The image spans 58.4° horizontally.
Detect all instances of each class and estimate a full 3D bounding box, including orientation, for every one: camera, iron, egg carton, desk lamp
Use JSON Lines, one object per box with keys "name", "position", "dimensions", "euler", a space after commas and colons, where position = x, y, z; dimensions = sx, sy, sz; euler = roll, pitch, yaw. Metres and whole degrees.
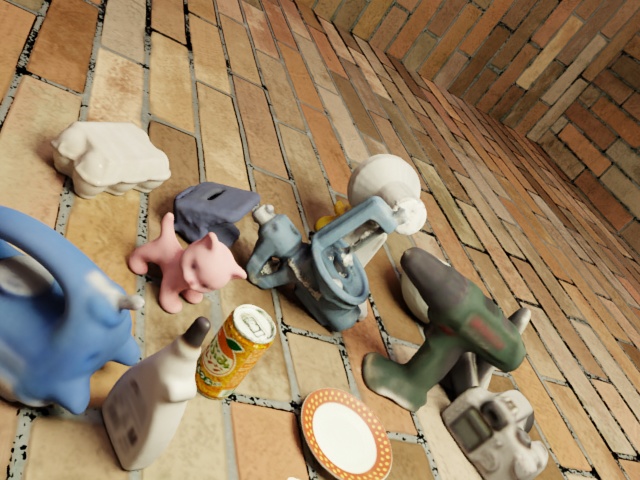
{"name": "camera", "position": [0.276, 0.274, 0.834], "dimensions": [0.137, 0.100, 0.143], "euler": [2, 45, -47]}
{"name": "iron", "position": [-0.276, 0.031, 0.521], "dimensions": [0.258, 0.141, 0.119], "euler": [38, 28, 0]}
{"name": "egg carton", "position": [-0.286, -0.112, 0.793], "dimensions": [0.107, 0.069, 0.151], "euler": [46, 30, 15]}
{"name": "desk lamp", "position": [0.085, -0.016, 0.923], "dimensions": [0.118, 0.213, 0.203], "euler": [27, 30, -18]}

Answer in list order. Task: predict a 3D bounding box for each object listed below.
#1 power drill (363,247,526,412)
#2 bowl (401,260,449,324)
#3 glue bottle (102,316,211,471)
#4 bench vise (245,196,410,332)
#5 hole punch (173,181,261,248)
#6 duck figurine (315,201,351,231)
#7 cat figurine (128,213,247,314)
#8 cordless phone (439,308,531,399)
{"name": "power drill", "position": [0.154, 0.135, 0.786], "dimensions": [0.230, 0.208, 0.075], "euler": [30, 29, -14]}
{"name": "bowl", "position": [0.204, 0.104, 1.028], "dimensions": [0.168, 0.074, 0.167], "euler": [28, 30, -17]}
{"name": "glue bottle", "position": [-0.138, 0.127, 0.504], "dimensions": [0.037, 0.173, 0.078], "euler": [3, 44, -47]}
{"name": "bench vise", "position": [0.007, 0.010, 0.791], "dimensions": [0.208, 0.219, 0.121], "euler": [27, 30, -18]}
{"name": "hole punch", "position": [-0.153, -0.045, 0.823], "dimensions": [0.101, 0.091, 0.109], "euler": [37, 28, -2]}
{"name": "duck figurine", "position": [0.053, -0.024, 1.032], "dimensions": [0.104, 0.086, 0.078], "euler": [44, 29, 11]}
{"name": "cat figurine", "position": [-0.156, 0.023, 0.693], "dimensions": [0.127, 0.117, 0.067], "euler": [45, 29, 13]}
{"name": "cordless phone", "position": [0.276, 0.167, 0.902], "dimensions": [0.094, 0.185, 0.148], "euler": [42, 29, 8]}
